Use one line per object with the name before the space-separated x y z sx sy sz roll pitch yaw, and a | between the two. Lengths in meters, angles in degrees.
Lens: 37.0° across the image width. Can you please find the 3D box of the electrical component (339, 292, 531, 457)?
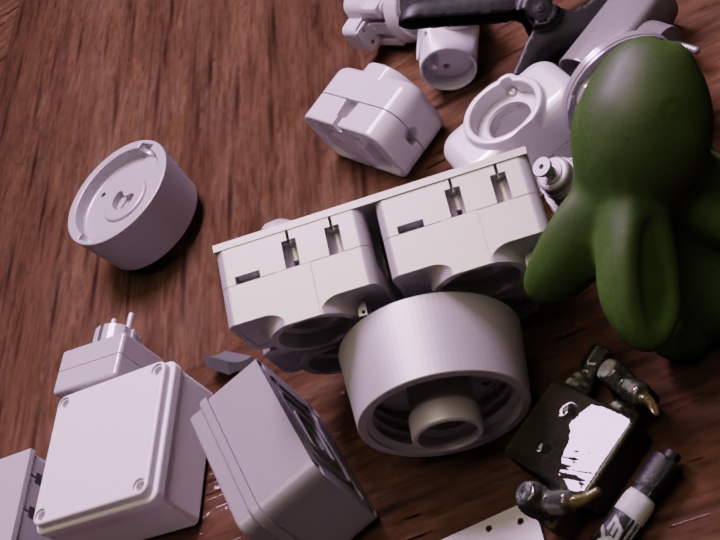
electrical component | 0.045 0.068 0.609 0.108 0.108 0.060 -25 51 21

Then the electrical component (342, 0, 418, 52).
electrical component | 0.029 -0.216 0.884 0.057 0.058 0.078 15 68 48

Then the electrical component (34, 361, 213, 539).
electrical component | -0.165 0.133 0.761 0.109 0.056 0.108 -21 47 25

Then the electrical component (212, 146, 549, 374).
electrical component | 0.023 0.004 0.638 0.186 0.105 0.060 -17 66 10

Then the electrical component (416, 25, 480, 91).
electrical component | 0.070 -0.192 0.819 0.044 0.079 0.077 5 53 -2

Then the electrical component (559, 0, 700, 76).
electrical component | 0.186 -0.149 0.713 0.079 0.043 0.077 32 79 40

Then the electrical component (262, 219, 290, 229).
electrical component | -0.045 -0.020 0.803 0.061 0.035 0.035 7 62 39

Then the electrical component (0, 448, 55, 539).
electrical component | -0.266 0.234 0.758 0.105 0.060 0.186 -21 47 25

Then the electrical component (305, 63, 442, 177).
electrical component | 0.012 -0.117 0.819 0.095 0.054 0.059 25 75 47

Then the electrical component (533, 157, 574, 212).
electrical component | 0.132 -0.049 0.655 0.040 0.078 0.040 -20 60 38

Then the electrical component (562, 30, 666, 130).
electrical component | 0.170 -0.102 0.662 0.080 0.080 0.051 -37 46 9

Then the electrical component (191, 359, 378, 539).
electrical component | -0.049 0.120 0.662 0.057 0.078 0.113 -40 42 3

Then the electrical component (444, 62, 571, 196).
electrical component | 0.107 -0.089 0.716 0.095 0.059 0.053 -40 42 5

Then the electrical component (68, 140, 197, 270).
electrical component | -0.189 -0.050 0.924 0.108 0.060 0.108 -22 47 25

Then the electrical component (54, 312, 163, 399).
electrical component | -0.193 0.067 0.842 0.066 0.047 0.076 -18 48 27
